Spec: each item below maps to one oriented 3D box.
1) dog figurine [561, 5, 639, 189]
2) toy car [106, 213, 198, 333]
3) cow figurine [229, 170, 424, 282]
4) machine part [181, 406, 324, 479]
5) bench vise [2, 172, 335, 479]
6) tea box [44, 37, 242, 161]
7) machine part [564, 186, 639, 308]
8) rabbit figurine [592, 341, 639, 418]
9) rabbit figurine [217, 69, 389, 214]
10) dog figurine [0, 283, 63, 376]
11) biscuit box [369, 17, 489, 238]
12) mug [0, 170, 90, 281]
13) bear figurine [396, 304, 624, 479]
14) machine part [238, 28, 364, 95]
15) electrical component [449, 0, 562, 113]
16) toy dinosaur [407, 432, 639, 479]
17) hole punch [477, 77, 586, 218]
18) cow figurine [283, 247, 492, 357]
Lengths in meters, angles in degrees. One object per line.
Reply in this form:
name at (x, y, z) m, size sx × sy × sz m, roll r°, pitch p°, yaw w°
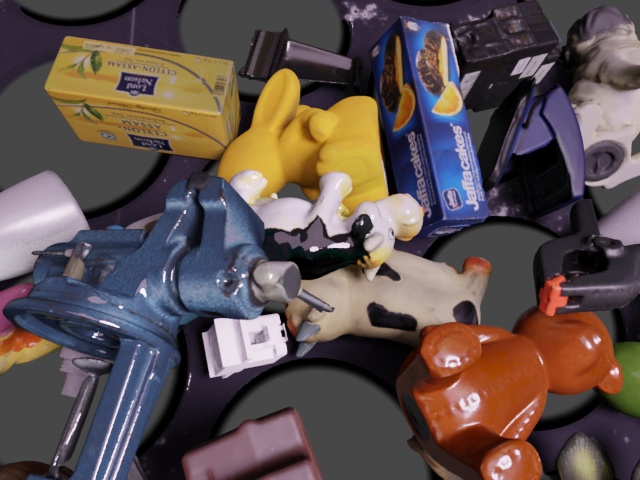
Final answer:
dog figurine at (0.301, -0.159, 0.600) m, size 0.172 × 0.121 × 0.191 m, roll -37°, pitch 31°, yaw 21°
toy car at (-0.132, 0.021, 0.490) m, size 0.162 × 0.103 × 0.109 m, roll -23°, pitch 73°, yaw -9°
cow figurine at (0.000, -0.002, 0.447) m, size 0.167 × 0.068 × 0.098 m, roll 4°, pitch 56°, yaw 12°
machine part at (-0.020, 0.225, 0.365) m, size 0.087 × 0.201 × 0.201 m, roll -21°, pitch 72°, yaw -6°
bench vise at (-0.123, 0.076, 0.356) m, size 0.224 × 0.128 × 0.240 m, roll 6°, pitch 62°, yaw 17°
tea box at (-0.172, -0.141, 0.551) m, size 0.170 × 0.098 × 0.068 m, roll 7°, pitch 68°, yaw 1°
machine part at (0.327, -0.010, 0.538) m, size 0.243 × 0.079 × 0.079 m, roll -36°, pitch 75°, yaw -14°
rabbit figurine at (0.335, 0.110, 0.492) m, size 0.170 × 0.121 × 0.159 m, roll -32°, pitch 81°, yaw 5°
rabbit figurine at (-0.023, -0.089, 0.535) m, size 0.173 × 0.121 × 0.162 m, roll -13°, pitch 66°, yaw 12°
dog figurine at (-0.306, 0.131, 0.429) m, size 0.219 × 0.108 × 0.192 m, roll -35°, pitch 50°, yaw -19°
biscuit box at (0.102, -0.105, 0.513) m, size 0.059 × 0.063 × 0.202 m, roll -4°, pitch 77°, yaw -29°
mug at (-0.286, -0.011, 0.497) m, size 0.107 × 0.080 × 0.110 m, roll -33°, pitch 41°, yaw -33°
bear figurine at (0.163, 0.100, 0.414) m, size 0.196 × 0.132 × 0.120 m, roll -19°, pitch 76°, yaw -13°
machine part at (-0.017, -0.201, 0.615) m, size 0.139 × 0.039 × 0.084 m, roll 15°, pitch 64°, yaw 4°
electrical component at (0.187, -0.191, 0.579) m, size 0.134 × 0.115 × 0.058 m, roll -16°, pitch 75°, yaw -12°
toy dinosaur at (0.277, 0.275, 0.412) m, size 0.472 × 0.105 × 0.198 m, roll 34°, pitch 71°, yaw 11°
hole punch at (0.209, -0.085, 0.536) m, size 0.092 × 0.142 × 0.115 m, roll 18°, pitch 83°, yaw 6°
cow figurine at (0.051, 0.058, 0.498) m, size 0.195 × 0.085 × 0.127 m, roll 16°, pitch 63°, yaw 2°
